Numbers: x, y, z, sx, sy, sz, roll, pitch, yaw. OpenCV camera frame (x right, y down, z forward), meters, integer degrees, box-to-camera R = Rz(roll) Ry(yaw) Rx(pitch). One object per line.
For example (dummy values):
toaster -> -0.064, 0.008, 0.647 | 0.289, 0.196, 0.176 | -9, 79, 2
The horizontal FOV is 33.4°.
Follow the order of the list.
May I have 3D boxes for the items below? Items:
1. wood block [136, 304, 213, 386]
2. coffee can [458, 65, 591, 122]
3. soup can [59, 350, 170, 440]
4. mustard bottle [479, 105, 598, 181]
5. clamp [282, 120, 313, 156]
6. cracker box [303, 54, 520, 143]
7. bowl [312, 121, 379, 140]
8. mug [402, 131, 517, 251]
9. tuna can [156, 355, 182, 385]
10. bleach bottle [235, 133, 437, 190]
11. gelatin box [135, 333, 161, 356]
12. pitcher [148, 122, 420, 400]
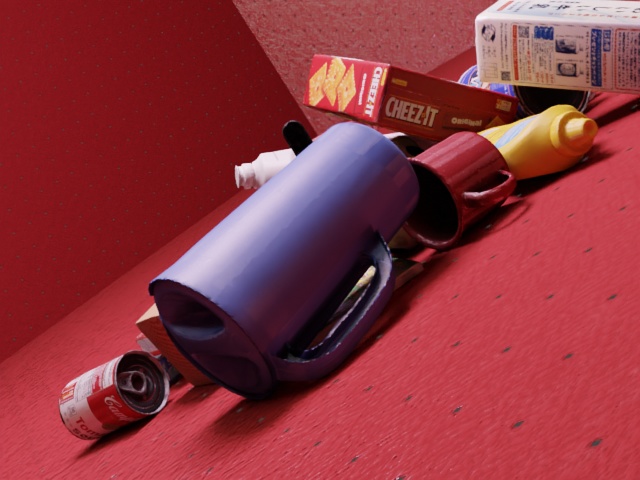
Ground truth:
wood block -> -0.076, 0.042, 1.086 | 0.205, 0.091, 0.090 | -48, 13, -27
coffee can -> 0.232, -0.170, 1.240 | 0.102, 0.103, 0.140 | -35, 8, -19
soup can -> -0.213, 0.161, 1.097 | 0.102, 0.068, 0.068 | -28, 9, 36
mustard bottle -> 0.201, -0.089, 1.024 | 0.096, 0.058, 0.192 | -31, 6, -22
clamp -> 0.014, -0.044, 1.177 | 0.039, 0.171, 0.120 | -30, 29, 18
cracker box -> 0.096, -0.156, 1.210 | 0.164, 0.072, 0.214 | 10, 9, -24
bowl -> 0.022, -0.102, 1.465 | 0.162, 0.055, 0.162 | -28, 22, 12
mug -> 0.129, -0.049, 0.979 | 0.081, 0.093, 0.117 | -32, 20, -32
tuna can -> -0.189, 0.150, 1.194 | 0.086, 0.034, 0.086 | -32, 7, 5
bleach bottle -> 0.020, -0.091, 1.320 | 0.250, 0.068, 0.103 | -6, 17, -12
gelatin box -> -0.151, 0.087, 1.163 | 0.089, 0.030, 0.073 | -43, 12, -30
pitcher -> -0.013, 0.013, 0.907 | 0.242, 0.149, 0.145 | -47, 5, -29
